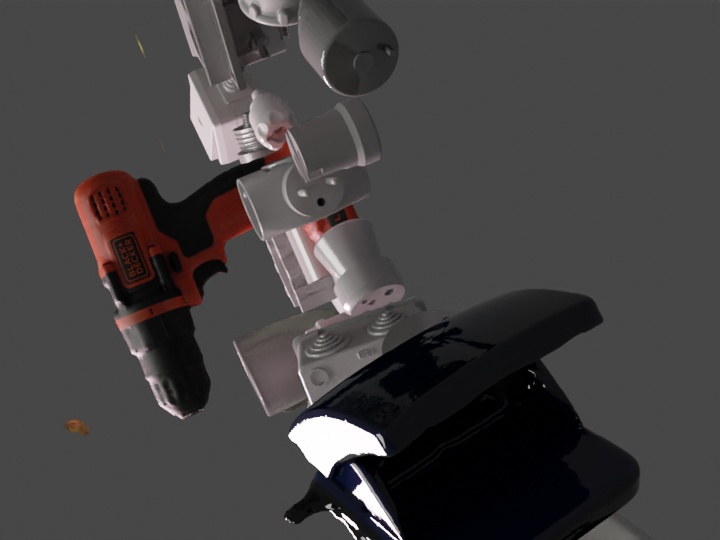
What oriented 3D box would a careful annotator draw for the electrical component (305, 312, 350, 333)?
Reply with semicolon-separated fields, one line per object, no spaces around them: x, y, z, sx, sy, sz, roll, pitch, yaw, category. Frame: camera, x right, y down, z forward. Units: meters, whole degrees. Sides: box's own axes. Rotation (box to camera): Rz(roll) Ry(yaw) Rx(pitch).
-0.007;0.083;0.914;0.113;0.057;0.078;101;144;-73;electrical component

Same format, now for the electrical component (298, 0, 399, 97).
-0.011;-0.116;0.529;0.078;0.040;0.040;-124;15;-48;electrical component

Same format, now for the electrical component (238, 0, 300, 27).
-0.044;-0.166;0.579;0.062;0.048;0.048;90;156;-51;electrical component

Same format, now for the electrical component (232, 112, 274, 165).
-0.083;-0.099;0.939;0.043;0.043;0.081;-142;30;-70;electrical component

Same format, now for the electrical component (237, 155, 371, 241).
-0.032;-0.053;0.680;0.079;0.077;0.044;-166;53;-76;electrical component

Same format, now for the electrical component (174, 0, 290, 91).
-0.093;-0.193;0.717;0.121;0.063;0.078;77;166;-46;electrical component

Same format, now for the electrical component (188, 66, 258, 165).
-0.121;-0.147;0.980;0.096;0.061;0.061;94;150;-69;electrical component

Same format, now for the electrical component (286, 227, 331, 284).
-0.037;-0.034;0.844;0.043;0.043;0.081;149;98;-80;electrical component

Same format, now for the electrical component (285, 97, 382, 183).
-0.016;-0.075;0.631;0.040;0.046;0.040;157;90;-80;electrical component

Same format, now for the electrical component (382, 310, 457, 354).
0.054;0.063;0.558;0.138;0.052;0.073;54;164;50;electrical component

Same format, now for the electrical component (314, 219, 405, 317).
0.000;0.000;0.724;0.045;0.045;0.055;86;158;-62;electrical component

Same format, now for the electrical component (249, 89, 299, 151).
-0.072;-0.123;0.852;0.035;0.035;0.061;77;169;-45;electrical component

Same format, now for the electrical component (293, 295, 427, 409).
0.013;0.075;0.677;0.048;0.100;0.099;-102;-7;-72;electrical component
